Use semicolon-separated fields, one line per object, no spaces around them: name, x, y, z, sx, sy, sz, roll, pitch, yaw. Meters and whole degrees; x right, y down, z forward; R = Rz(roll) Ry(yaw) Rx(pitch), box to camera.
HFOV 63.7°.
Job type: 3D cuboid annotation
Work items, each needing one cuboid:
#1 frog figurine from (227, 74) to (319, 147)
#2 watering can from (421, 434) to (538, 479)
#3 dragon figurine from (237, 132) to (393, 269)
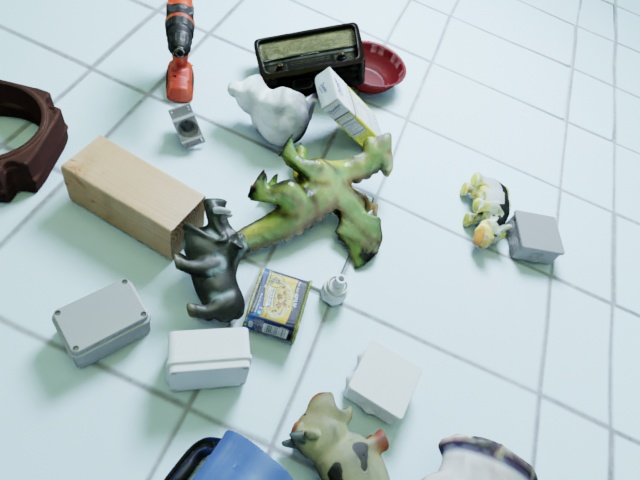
frog figurine;-0.100;-0.251;0.986;0.159;0.123;0.137;15;-9;-28
watering can;0.241;0.398;0.655;0.346;0.230;0.102;37;-45;-12
dragon figurine;0.003;-0.046;0.906;0.243;0.416;0.120;32;-20;0
